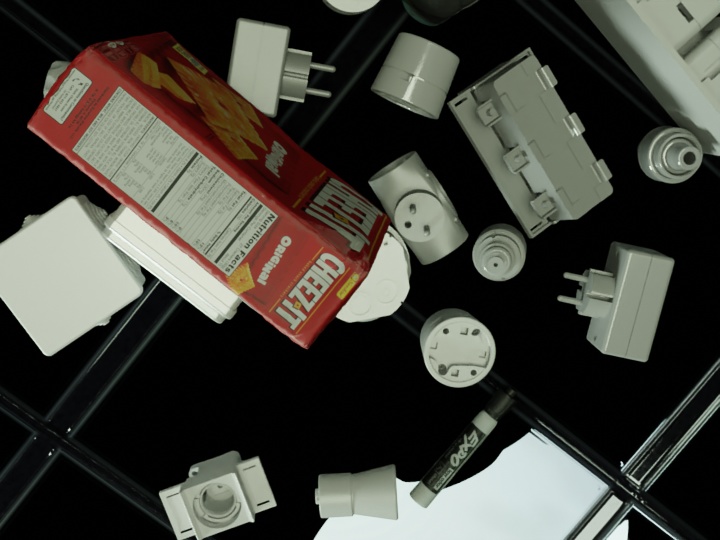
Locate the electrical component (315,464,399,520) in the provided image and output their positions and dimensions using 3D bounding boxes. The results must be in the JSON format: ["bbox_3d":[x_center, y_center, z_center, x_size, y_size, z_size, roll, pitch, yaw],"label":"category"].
[{"bbox_3d":[-0.003,0.179,0.861,0.065,0.044,0.044,-3,100,1],"label":"electrical component"}]

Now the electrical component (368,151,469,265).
[{"bbox_3d":[0.045,-0.043,0.805,0.044,0.079,0.077,-32,101,9],"label":"electrical component"}]

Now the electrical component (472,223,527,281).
[{"bbox_3d":[0.106,-0.011,0.819,0.040,0.078,0.040,2,102,10],"label":"electrical component"}]

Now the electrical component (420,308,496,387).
[{"bbox_3d":[0.074,0.059,0.841,0.055,0.047,0.055,-1,100,-4],"label":"electrical component"}]

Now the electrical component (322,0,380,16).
[{"bbox_3d":[-0.044,-0.230,0.767,0.138,0.073,0.052,26,97,-8],"label":"electrical component"}]

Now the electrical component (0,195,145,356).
[{"bbox_3d":[-0.221,0.001,0.808,0.100,0.048,0.099,-34,101,2],"label":"electrical component"}]

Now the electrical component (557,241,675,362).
[{"bbox_3d":[0.193,0.020,0.843,0.076,0.047,0.083,12,99,-6],"label":"electrical component"}]

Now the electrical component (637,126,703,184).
[{"bbox_3d":[0.240,-0.087,0.819,0.043,0.062,0.043,-1,100,-4],"label":"electrical component"}]

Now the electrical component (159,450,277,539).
[{"bbox_3d":[-0.110,0.173,0.839,0.081,0.064,0.042,-19,100,-1],"label":"electrical component"}]

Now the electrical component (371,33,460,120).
[{"bbox_3d":[0.042,-0.145,0.800,0.055,0.055,0.047,23,94,-8],"label":"electrical component"}]

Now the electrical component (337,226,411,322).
[{"bbox_3d":[0.000,0.000,0.823,0.080,0.051,0.080,-1,100,-4],"label":"electrical component"}]

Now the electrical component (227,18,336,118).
[{"bbox_3d":[-0.057,-0.145,0.795,0.077,0.047,0.065,10,99,-6],"label":"electrical component"}]

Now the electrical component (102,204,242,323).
[{"bbox_3d":[-0.123,-0.022,0.782,0.109,0.108,0.056,38,93,-10],"label":"electrical component"}]

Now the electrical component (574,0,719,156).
[{"bbox_3d":[0.234,-0.171,0.782,0.060,0.105,0.186,-42,100,4],"label":"electrical component"}]

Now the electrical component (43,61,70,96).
[{"bbox_3d":[-0.200,-0.131,0.794,0.061,0.035,0.035,15,99,-9],"label":"electrical component"}]

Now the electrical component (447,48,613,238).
[{"bbox_3d":[0.133,-0.096,0.805,0.079,0.063,0.121,-36,101,-14],"label":"electrical component"}]
